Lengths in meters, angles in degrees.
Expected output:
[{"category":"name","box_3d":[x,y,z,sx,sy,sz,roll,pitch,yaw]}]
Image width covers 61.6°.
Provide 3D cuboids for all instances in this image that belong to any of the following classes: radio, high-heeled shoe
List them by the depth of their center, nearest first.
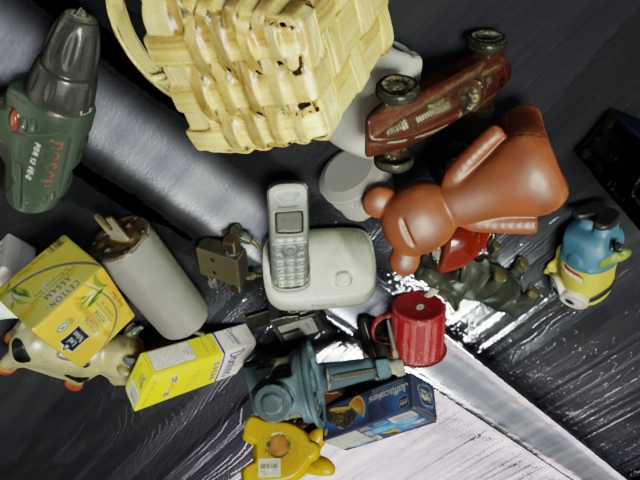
[{"category":"radio","box_3d":[0.391,-0.050,0.587,0.131,0.230,0.073,15,125,-17]},{"category":"high-heeled shoe","box_3d":[0.084,0.217,0.924,0.145,0.086,0.248,-6,124,41]}]

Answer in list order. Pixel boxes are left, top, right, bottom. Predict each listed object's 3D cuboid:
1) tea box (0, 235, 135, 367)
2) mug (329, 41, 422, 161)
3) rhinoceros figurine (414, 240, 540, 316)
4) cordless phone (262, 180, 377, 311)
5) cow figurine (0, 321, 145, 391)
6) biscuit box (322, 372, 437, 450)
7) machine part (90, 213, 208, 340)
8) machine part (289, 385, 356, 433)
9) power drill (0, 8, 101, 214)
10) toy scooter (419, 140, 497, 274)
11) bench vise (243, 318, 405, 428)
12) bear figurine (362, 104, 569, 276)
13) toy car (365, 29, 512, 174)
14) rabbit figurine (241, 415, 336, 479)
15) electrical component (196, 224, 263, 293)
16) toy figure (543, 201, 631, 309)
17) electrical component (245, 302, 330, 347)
[{"category":"tea box","box_3d":[-0.295,0.079,0.642,0.068,0.098,0.169,37,157,11]},{"category":"mug","box_3d":[0.066,-0.145,0.549,0.109,0.081,0.107,-4,132,-37]},{"category":"rhinoceros figurine","box_3d":[0.223,0.056,0.775,0.190,0.073,0.112,18,139,-26]},{"category":"cordless phone","box_3d":[-0.001,-0.002,0.671,0.147,0.089,0.184,-4,130,-5]},{"category":"cow figurine","box_3d":[-0.337,0.158,0.768,0.195,0.085,0.127,27,130,-29]},{"category":"biscuit box","box_3d":[0.092,0.280,0.868,0.059,0.063,0.203,34,131,-29]},{"category":"machine part","box_3d":[-0.213,0.052,0.688,0.079,0.079,0.242,-17,135,7]},{"category":"machine part","box_3d":[-0.022,0.295,0.968,0.179,0.056,0.179,-4,133,-5]},{"category":"power drill","box_3d":[-0.321,-0.131,0.500,0.207,0.086,0.232,5,135,-24]},{"category":"toy scooter","box_3d":[0.195,-0.036,0.670,0.135,0.075,0.183,1,123,-6]},{"category":"bench vise","box_3d":[0.003,0.201,0.785,0.241,0.129,0.223,-12,167,5]},{"category":"bear figurine","box_3d":[0.156,-0.047,0.577,0.196,0.132,0.120,-24,102,28]},{"category":"toy car","box_3d":[0.120,-0.133,0.519,0.202,0.053,0.089,-34,143,-31]},{"category":"rabbit figurine","box_3d":[-0.060,0.372,0.941,0.162,0.122,0.173,-8,147,-11]},{"category":"electrical component","box_3d":[-0.117,0.027,0.704,0.078,0.045,0.102,13,135,20]},{"category":"toy figure","box_3d":[0.385,0.026,0.762,0.089,0.082,0.179,-8,132,0]},{"category":"electrical component","box_3d":[-0.052,0.118,0.799,0.119,0.048,0.074,-15,133,2]}]
